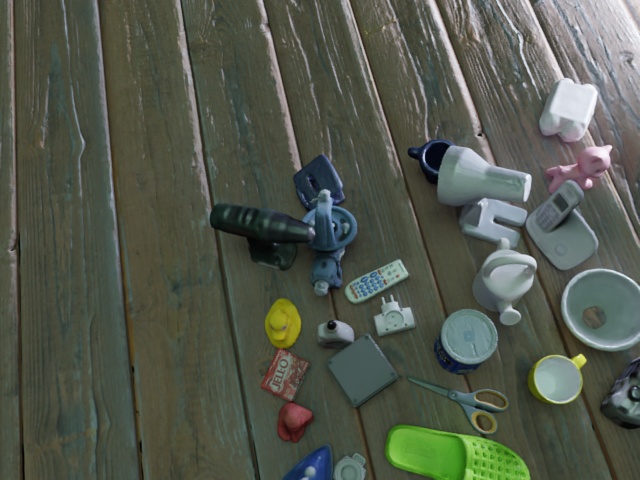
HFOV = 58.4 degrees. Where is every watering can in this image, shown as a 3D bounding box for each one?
[{"bbox_3d":[0.368,0.078,1.127,0.101,0.194,0.172,-19,68,-2],"label":"watering can"}]

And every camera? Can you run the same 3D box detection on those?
[{"bbox_3d":[0.628,0.302,1.067,0.136,0.101,0.143,39,77,18],"label":"camera"}]

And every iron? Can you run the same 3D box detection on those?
[{"bbox_3d":[-0.049,0.488,1.036,0.118,0.141,0.258,24,73,14],"label":"iron"}]

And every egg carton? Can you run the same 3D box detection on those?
[{"bbox_3d":[0.572,-0.299,1.320,0.107,0.069,0.150,20,72,13],"label":"egg carton"}]

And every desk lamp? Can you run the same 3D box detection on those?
[{"bbox_3d":[0.341,-0.093,1.185,0.203,0.214,0.118,19,72,12],"label":"desk lamp"}]

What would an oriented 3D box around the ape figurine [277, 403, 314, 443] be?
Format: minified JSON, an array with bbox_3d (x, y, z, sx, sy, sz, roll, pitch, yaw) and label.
[{"bbox_3d":[-0.052,0.352,1.115,0.078,0.092,0.076,-20,68,-2],"label":"ape figurine"}]

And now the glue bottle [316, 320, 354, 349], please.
[{"bbox_3d":[0.027,0.182,1.130,0.078,0.173,0.037,-7,68,3],"label":"glue bottle"}]

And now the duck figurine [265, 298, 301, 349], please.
[{"bbox_3d":[-0.082,0.168,1.192,0.077,0.086,0.104,0,69,6],"label":"duck figurine"}]

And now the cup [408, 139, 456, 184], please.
[{"bbox_3d":[0.252,-0.169,1.286,0.117,0.095,0.092,16,71,11],"label":"cup"}]

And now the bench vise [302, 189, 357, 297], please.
[{"bbox_3d":[0.023,0.002,1.174,0.121,0.220,0.207,-12,68,1],"label":"bench vise"}]

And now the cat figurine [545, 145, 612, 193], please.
[{"bbox_3d":[0.566,-0.159,1.241,0.128,0.118,0.067,-12,68,1],"label":"cat figurine"}]

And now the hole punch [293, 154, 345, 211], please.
[{"bbox_3d":[-0.005,-0.121,1.293,0.101,0.091,0.108,-27,69,-5],"label":"hole punch"}]

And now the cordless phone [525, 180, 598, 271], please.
[{"bbox_3d":[0.504,-0.032,1.161,0.094,0.185,0.147,-31,69,-7],"label":"cordless phone"}]

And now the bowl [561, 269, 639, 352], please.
[{"bbox_3d":[0.560,0.147,1.147,0.167,0.075,0.167,-2,69,5],"label":"bowl"}]

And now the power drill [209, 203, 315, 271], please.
[{"bbox_3d":[-0.108,-0.009,1.196,0.229,0.208,0.076,15,71,11],"label":"power drill"}]
